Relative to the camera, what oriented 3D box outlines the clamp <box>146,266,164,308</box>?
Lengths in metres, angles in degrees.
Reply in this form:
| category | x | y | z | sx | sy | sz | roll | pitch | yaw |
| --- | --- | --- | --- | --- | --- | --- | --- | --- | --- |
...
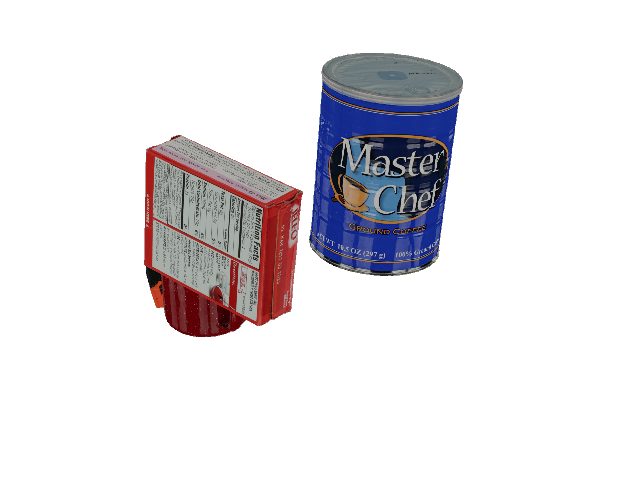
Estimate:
| category | x | y | z | sx | sy | sz | roll | pitch | yaw |
| --- | --- | --- | --- | --- | --- | --- | --- | --- | --- |
| clamp | -0.142 | 0.013 | 1.241 | 0.120 | 0.039 | 0.171 | -7 | 38 | 20 |

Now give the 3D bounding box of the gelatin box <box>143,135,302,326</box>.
| category | x | y | z | sx | sy | sz | roll | pitch | yaw |
| --- | --- | --- | --- | --- | --- | --- | --- | --- | --- |
| gelatin box | -0.053 | -0.006 | 0.564 | 0.089 | 0.073 | 0.030 | 25 | 35 | 29 |

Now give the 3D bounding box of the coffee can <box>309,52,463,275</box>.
| category | x | y | z | sx | sy | sz | roll | pitch | yaw |
| --- | --- | --- | --- | --- | --- | --- | --- | --- | --- |
| coffee can | 0.047 | -0.059 | 0.802 | 0.103 | 0.140 | 0.103 | 4 | 26 | -2 |

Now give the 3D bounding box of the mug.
| category | x | y | z | sx | sy | sz | roll | pitch | yaw |
| --- | --- | --- | --- | --- | --- | --- | --- | --- | --- |
| mug | -0.101 | 0.041 | 0.987 | 0.093 | 0.081 | 0.117 | -18 | 35 | -27 |
